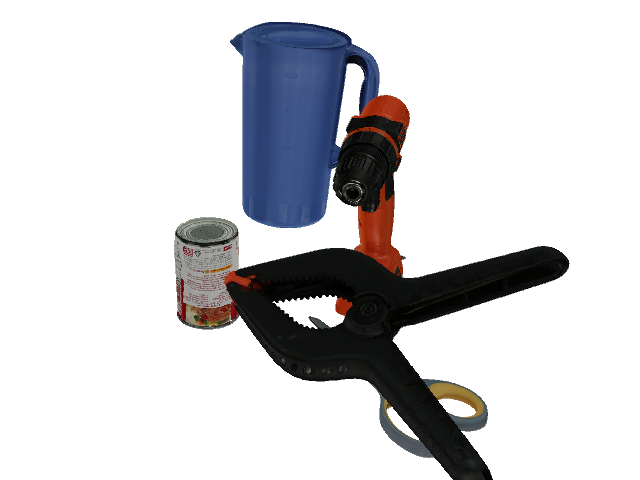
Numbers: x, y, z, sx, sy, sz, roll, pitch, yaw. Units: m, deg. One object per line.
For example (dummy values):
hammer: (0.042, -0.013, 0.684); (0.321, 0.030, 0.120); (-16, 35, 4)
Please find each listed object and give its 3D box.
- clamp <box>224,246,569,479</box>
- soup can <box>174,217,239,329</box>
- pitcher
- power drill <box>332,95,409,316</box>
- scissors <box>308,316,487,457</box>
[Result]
clamp: (0.041, 0.046, 0.660); (0.210, 0.164, 0.036); (19, -32, 26)
soup can: (-0.121, 0.034, 1.140); (0.068, 0.102, 0.068); (1, 25, -1)
pitcher: (-0.027, -0.141, 1.325); (0.144, 0.243, 0.149); (-10, 28, -30)
power drill: (0.046, -0.023, 0.991); (0.057, 0.188, 0.184); (9, 30, 12)
scissors: (0.066, 0.110, 0.886); (0.096, 0.016, 0.202); (-6, 29, -18)
